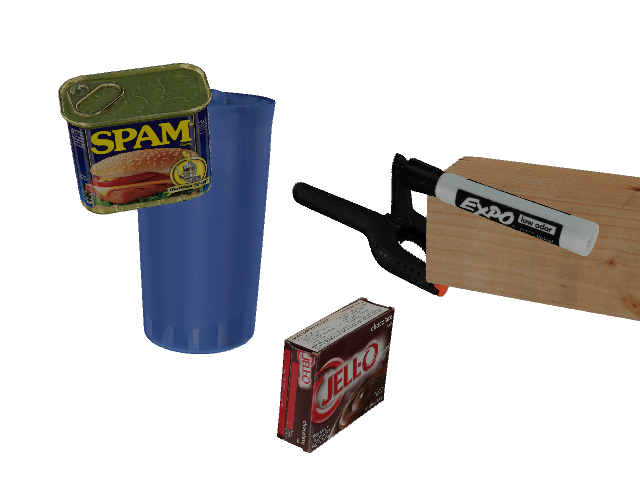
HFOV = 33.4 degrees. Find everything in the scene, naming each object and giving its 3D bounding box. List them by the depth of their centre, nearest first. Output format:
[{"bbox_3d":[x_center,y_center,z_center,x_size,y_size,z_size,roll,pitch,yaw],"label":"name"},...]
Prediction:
[{"bbox_3d":[0.096,-0.021,0.599,0.121,0.020,0.020,23,11,27],"label":"marker"},{"bbox_3d":[-0.127,-0.070,0.753,0.102,0.084,0.057,-9,44,-12],"label":"can of meat"},{"bbox_3d":[0.196,-0.004,0.856,0.206,0.090,0.090,10,23,27],"label":"wood block"},{"bbox_3d":[0.013,0.106,0.864,0.039,0.090,0.113,19,27,29],"label":"pudding box"},{"bbox_3d":[-0.108,-0.024,1.024,0.149,0.243,0.145,-2,15,-19],"label":"pitcher"},{"bbox_3d":[0.074,-0.016,1.231,0.164,0.210,0.036,-13,-39,-26],"label":"clamp"}]
